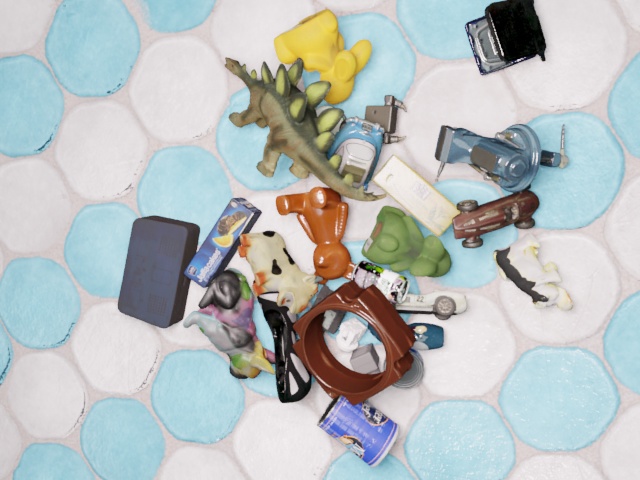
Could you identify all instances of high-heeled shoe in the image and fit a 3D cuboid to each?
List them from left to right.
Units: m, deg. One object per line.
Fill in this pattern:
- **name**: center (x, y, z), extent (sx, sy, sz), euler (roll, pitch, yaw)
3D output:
- **high-heeled shoe**: center (-0.095, 0.206, 1.094), extent (0.249, 0.145, 0.086), euler (50, 136, 3)

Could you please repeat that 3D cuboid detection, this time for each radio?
- **radio**: center (-0.353, 0.065, 1.174), extent (0.131, 0.073, 0.229), euler (14, 97, 9)

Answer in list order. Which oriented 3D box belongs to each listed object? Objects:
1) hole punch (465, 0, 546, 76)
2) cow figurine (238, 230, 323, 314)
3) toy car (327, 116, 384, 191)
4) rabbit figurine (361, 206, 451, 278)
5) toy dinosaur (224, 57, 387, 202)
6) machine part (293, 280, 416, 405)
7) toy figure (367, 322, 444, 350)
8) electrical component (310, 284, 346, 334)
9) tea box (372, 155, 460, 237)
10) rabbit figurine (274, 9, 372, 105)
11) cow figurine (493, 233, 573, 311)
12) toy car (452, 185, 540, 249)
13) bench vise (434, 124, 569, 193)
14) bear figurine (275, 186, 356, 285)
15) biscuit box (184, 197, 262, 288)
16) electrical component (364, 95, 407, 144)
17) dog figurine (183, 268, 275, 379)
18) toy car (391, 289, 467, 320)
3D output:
- **hole punch**: center (0.343, -0.377, 0.998), extent (0.116, 0.092, 0.142), euler (-20, 90, -18)
- **cow figurine**: center (-0.079, 0.065, 1.095), extent (0.127, 0.085, 0.195), euler (-17, 60, -21)
- **toy car**: center (0.064, -0.148, 1.032), extent (0.109, 0.103, 0.161), euler (18, 131, -13)
- **rabbit figurine**: center (0.187, 0.015, 1.043), extent (0.170, 0.159, 0.121), euler (24, 91, -9)
- **toy dinosaur**: center (-0.047, -0.204, 0.989), extent (0.472, 0.105, 0.198), euler (52, 138, 22)
- **machine part**: center (0.061, 0.196, 1.022), extent (0.201, 0.087, 0.201), euler (-40, 83, 31)
- **toy figure**: center (0.173, 0.191, 1.096), extent (0.155, 0.058, 0.064), euler (3, 118, 8)
- **electrical component**: center (0.012, 0.160, 1.126), extent (0.075, 0.048, 0.119), euler (27, 127, 9)
- **tea box**: center (0.187, -0.087, 1.044), extent (0.169, 0.098, 0.068), euler (40, 101, 1)
- **rabbit figurine**: center (0.022, -0.347, 1.034), extent (0.163, 0.122, 0.173), euler (1, 124, 41)
- **cow figurine**: center (0.411, 0.076, 1.037), extent (0.098, 0.068, 0.167), euler (-32, 87, 18)
- **toy car**: center (0.331, -0.047, 0.999), extent (0.202, 0.053, 0.089), euler (-18, 109, -26)
- **bench vise**: center (0.341, -0.156, 0.989), extent (0.241, 0.224, 0.128), euler (0, 103, -20)
- **bear figurine**: center (0.000, -0.004, 1.076), extent (0.120, 0.132, 0.195), euler (-6, 91, 31)
- **biscuit box**: center (-0.207, 0.006, 1.144), extent (0.059, 0.063, 0.202), euler (36, 101, 6)
- **electrical component**: center (0.130, -0.235, 1.067), extent (0.078, 0.045, 0.102), euler (4, 95, 39)
- **dog figurine**: center (-0.161, 0.189, 1.138), extent (0.219, 0.108, 0.191), euler (37, 99, 0)
- **toy car**: center (0.190, 0.128, 1.077), extent (0.202, 0.073, 0.056), euler (1, 74, 10)
